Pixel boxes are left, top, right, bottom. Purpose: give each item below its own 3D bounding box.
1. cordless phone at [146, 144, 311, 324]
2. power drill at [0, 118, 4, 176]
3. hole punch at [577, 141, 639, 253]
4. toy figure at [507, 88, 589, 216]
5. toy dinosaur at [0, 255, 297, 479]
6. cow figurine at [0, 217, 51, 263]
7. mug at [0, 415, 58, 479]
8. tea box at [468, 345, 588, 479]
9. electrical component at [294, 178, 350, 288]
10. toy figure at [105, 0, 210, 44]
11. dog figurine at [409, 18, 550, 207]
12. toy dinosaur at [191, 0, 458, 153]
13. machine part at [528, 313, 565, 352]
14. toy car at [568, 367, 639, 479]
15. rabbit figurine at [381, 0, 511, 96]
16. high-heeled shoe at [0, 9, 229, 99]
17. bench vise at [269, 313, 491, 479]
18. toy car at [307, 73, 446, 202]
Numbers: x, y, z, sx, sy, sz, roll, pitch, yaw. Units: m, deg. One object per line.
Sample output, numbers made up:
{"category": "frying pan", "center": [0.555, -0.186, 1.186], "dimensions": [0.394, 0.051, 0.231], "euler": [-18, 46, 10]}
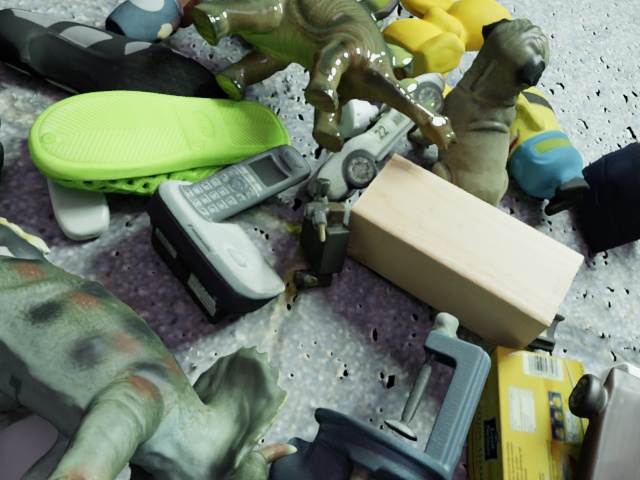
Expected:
{"category": "cordless phone", "center": [-0.063, -0.016, 0.539], "dimensions": [0.184, 0.088, 0.147], "euler": [-33, 74, -32]}
{"category": "power drill", "center": [-0.420, -0.124, 0.509], "dimensions": [0.207, 0.086, 0.232], "euler": [-20, 72, -31]}
{"category": "hole punch", "center": [0.371, -0.052, 0.647], "dimensions": [0.092, 0.142, 0.116], "euler": [-26, 83, -21]}
{"category": "toy figure", "center": [0.274, -0.118, 0.682], "dimensions": [0.089, 0.082, 0.180], "euler": [2, 52, -36]}
{"category": "toy dinosaur", "center": [-0.182, 0.082, 0.365], "dimensions": [0.405, 0.131, 0.192], "euler": [36, 26, 7]}
{"category": "cow figurine", "center": [-0.248, 0.054, 0.461], "dimensions": [0.167, 0.068, 0.098], "euler": [34, 54, 3]}
{"category": "mug", "center": [-0.210, 0.189, 0.394], "dimensions": [0.109, 0.080, 0.107], "euler": [-19, 58, -20]}
{"category": "tea box", "center": [0.195, 0.194, 0.499], "dimensions": [0.098, 0.068, 0.169], "euler": [13, 61, -8]}
{"category": "electrical component", "center": [-0.002, -0.001, 0.540], "dimensions": [0.045, 0.102, 0.078], "euler": [-7, 42, -25]}
{"category": "toy figure", "center": [-0.187, -0.280, 0.661], "dimensions": [0.154, 0.058, 0.064], "euler": [-43, 101, -31]}
{"category": "dog figurine", "center": [0.188, -0.123, 0.598], "dimensions": [0.121, 0.190, 0.172], "euler": [-7, 66, -18]}
{"category": "toy dinosaur", "center": [-0.037, -0.243, 0.594], "dimensions": [0.472, 0.105, 0.198], "euler": [38, 66, 16]}
{"category": "machine part", "center": [0.228, 0.053, 0.603], "dimensions": [0.084, 0.039, 0.139], "euler": [11, 62, 0]}
{"category": "toy car", "center": [0.233, 0.204, 0.435], "dimensions": [0.089, 0.053, 0.202], "euler": [22, 63, 8]}
{"category": "rabbit figurine", "center": [0.162, -0.260, 0.708], "dimensions": [0.173, 0.121, 0.162], "euler": [-31, 50, -6]}
{"category": "high-heeled shoe", "center": [-0.239, -0.202, 0.615], "dimensions": [0.248, 0.086, 0.145], "euler": [5, 27, -33]}
{"category": "bench vise", "center": [0.084, 0.173, 0.429], "dimensions": [0.224, 0.128, 0.240], "euler": [13, 62, 32]}
{"category": "toy car", "center": [0.066, -0.115, 0.604], "dimensions": [0.056, 0.073, 0.202], "euler": [45, 77, -6]}
